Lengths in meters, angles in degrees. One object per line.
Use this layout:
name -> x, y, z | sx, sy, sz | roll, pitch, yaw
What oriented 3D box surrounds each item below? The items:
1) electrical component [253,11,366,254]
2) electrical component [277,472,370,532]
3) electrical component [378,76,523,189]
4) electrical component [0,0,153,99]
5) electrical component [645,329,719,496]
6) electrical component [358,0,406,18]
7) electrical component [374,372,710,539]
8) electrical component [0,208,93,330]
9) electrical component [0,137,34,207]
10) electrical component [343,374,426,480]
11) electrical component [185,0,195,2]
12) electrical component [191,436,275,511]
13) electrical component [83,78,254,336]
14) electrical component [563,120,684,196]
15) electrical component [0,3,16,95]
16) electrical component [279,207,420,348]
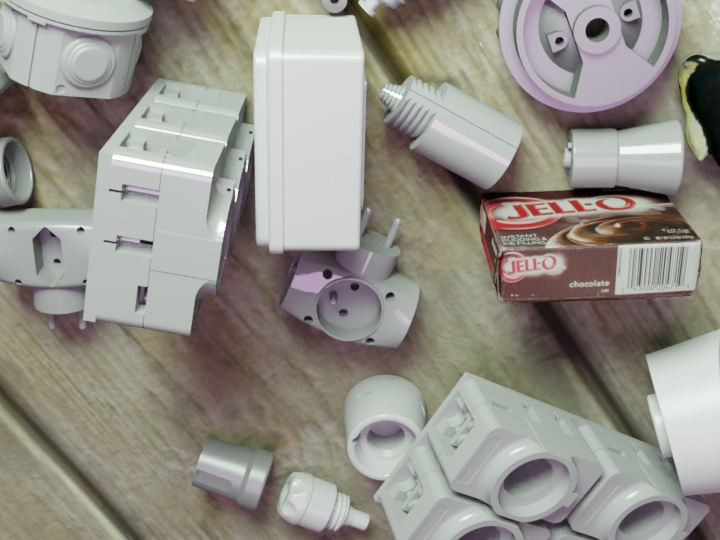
electrical component -> -0.027, -0.077, 0.587 | 0.056, 0.108, 0.108 | 0, 113, -3
electrical component -> -0.023, 0.161, 0.730 | 0.061, 0.035, 0.035 | 23, 111, -12
electrical component -> 0.048, -0.084, 0.619 | 0.081, 0.043, 0.043 | 27, 111, -11
electrical component -> -0.156, -0.130, 0.580 | 0.080, 0.080, 0.051 | 15, 118, -7
electrical component -> 0.215, 0.090, 0.668 | 0.064, 0.099, 0.099 | -15, 113, 13
electrical component -> 0.031, -0.169, 0.584 | 0.040, 0.040, 0.078 | 42, 107, -16
electrical component -> 0.119, 0.150, 0.683 | 0.186, 0.060, 0.105 | 23, 112, -28
electrical component -> -0.182, 0.001, 0.654 | 0.077, 0.043, 0.079 | 0, 113, 0
electrical component -> -0.223, -0.055, 0.633 | 0.046, 0.040, 0.040 | -8, 113, 9
electrical component -> 0.017, 0.103, 0.697 | 0.055, 0.047, 0.055 | 0, 113, 0
electrical component -> -0.106, -0.195, 0.567 | 0.056, 0.050, 0.089 | 11, 113, -5
electrical component -> -0.085, 0.134, 0.716 | 0.046, 0.040, 0.040 | 19, 112, -2
electrical component -> -0.096, -0.039, 0.580 | 0.062, 0.150, 0.089 | 10, 113, -4
electrical component -> 0.152, -0.066, 0.629 | 0.065, 0.044, 0.044 | 0, 113, 5
electrical component -> -0.297, -0.129, 0.589 | 0.186, 0.060, 0.105 | -12, 113, 5
electrical component -> 0.000, 0.000, 0.654 | 0.077, 0.044, 0.079 | 20, 111, -9
